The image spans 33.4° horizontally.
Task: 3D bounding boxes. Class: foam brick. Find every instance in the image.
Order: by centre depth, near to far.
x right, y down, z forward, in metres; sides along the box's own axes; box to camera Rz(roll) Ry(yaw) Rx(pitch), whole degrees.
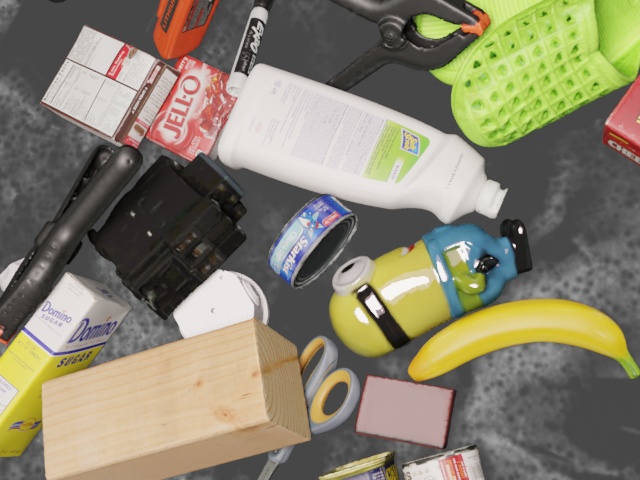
[{"bbox_3d":[0.074,0.147,0.916,0.078,0.053,0.051,8,82,11],"label":"foam brick"}]

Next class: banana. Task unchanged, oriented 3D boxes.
[{"bbox_3d":[0.173,0.085,0.915,0.198,0.037,0.069,-2,78,11],"label":"banana"}]

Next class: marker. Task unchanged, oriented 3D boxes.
[{"bbox_3d":[-0.064,-0.188,0.999,0.020,0.020,0.121,9,65,12],"label":"marker"}]

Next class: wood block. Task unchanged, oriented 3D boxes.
[{"bbox_3d":[-0.124,0.146,0.911,0.206,0.090,0.090,-18,63,16],"label":"wood block"}]

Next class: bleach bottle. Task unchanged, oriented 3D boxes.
[{"bbox_3d":[0.042,-0.071,0.955,0.251,0.068,0.102,22,85,11],"label":"bleach bottle"}]

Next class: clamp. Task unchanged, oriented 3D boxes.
[{"bbox_3d":[0.060,-0.194,0.934,0.172,0.120,0.039,-8,35,28],"label":"clamp"},{"bbox_3d":[-0.231,-0.004,0.955,0.036,0.165,0.210,35,90,-17],"label":"clamp"}]

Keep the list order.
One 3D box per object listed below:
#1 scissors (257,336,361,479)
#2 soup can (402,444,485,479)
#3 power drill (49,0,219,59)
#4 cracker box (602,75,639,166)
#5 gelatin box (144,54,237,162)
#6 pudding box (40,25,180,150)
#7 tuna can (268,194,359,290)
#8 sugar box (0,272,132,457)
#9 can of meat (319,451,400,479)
[{"bbox_3d":[-0.021,0.182,0.924,0.096,0.016,0.202,12,79,53],"label":"scissors"},{"bbox_3d":[0.113,0.228,0.887,0.068,0.068,0.102,-17,78,7],"label":"soup can"},{"bbox_3d":[-0.182,-0.255,0.992,0.188,0.057,0.185,42,134,10],"label":"power drill"},{"bbox_3d":[0.367,-0.133,0.898,0.164,0.072,0.213,35,89,15],"label":"cracker box"},{"bbox_3d":[-0.118,-0.121,1.009,0.073,0.030,0.089,27,86,14],"label":"gelatin box"},{"bbox_3d":[-0.200,-0.144,1.011,0.114,0.039,0.090,27,87,34],"label":"pudding box"},{"bbox_3d":[-0.006,0.001,0.939,0.034,0.086,0.086,41,90,15],"label":"tuna can"},{"bbox_3d":[-0.250,0.115,0.962,0.048,0.093,0.176,39,90,13],"label":"sugar box"},{"bbox_3d":[0.044,0.225,0.884,0.057,0.102,0.084,-19,80,8],"label":"can of meat"}]
